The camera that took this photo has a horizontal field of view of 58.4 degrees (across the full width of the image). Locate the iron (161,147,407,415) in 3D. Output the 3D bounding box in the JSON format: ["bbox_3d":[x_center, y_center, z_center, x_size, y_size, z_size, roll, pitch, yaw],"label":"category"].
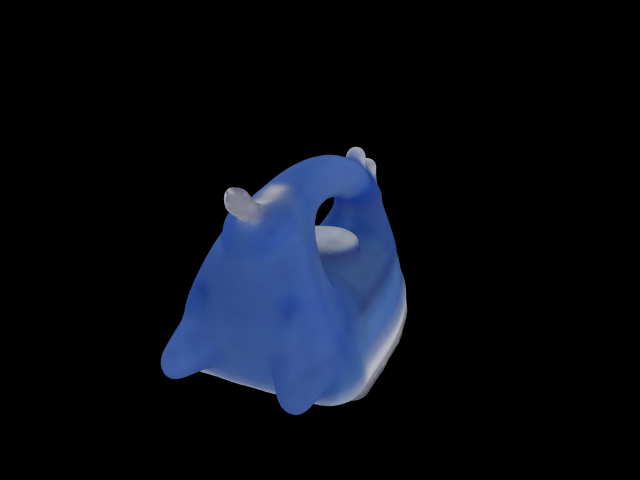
[{"bbox_3d":[0.004,0.001,0.400,0.118,0.141,0.259,9,24,22],"label":"iron"}]
